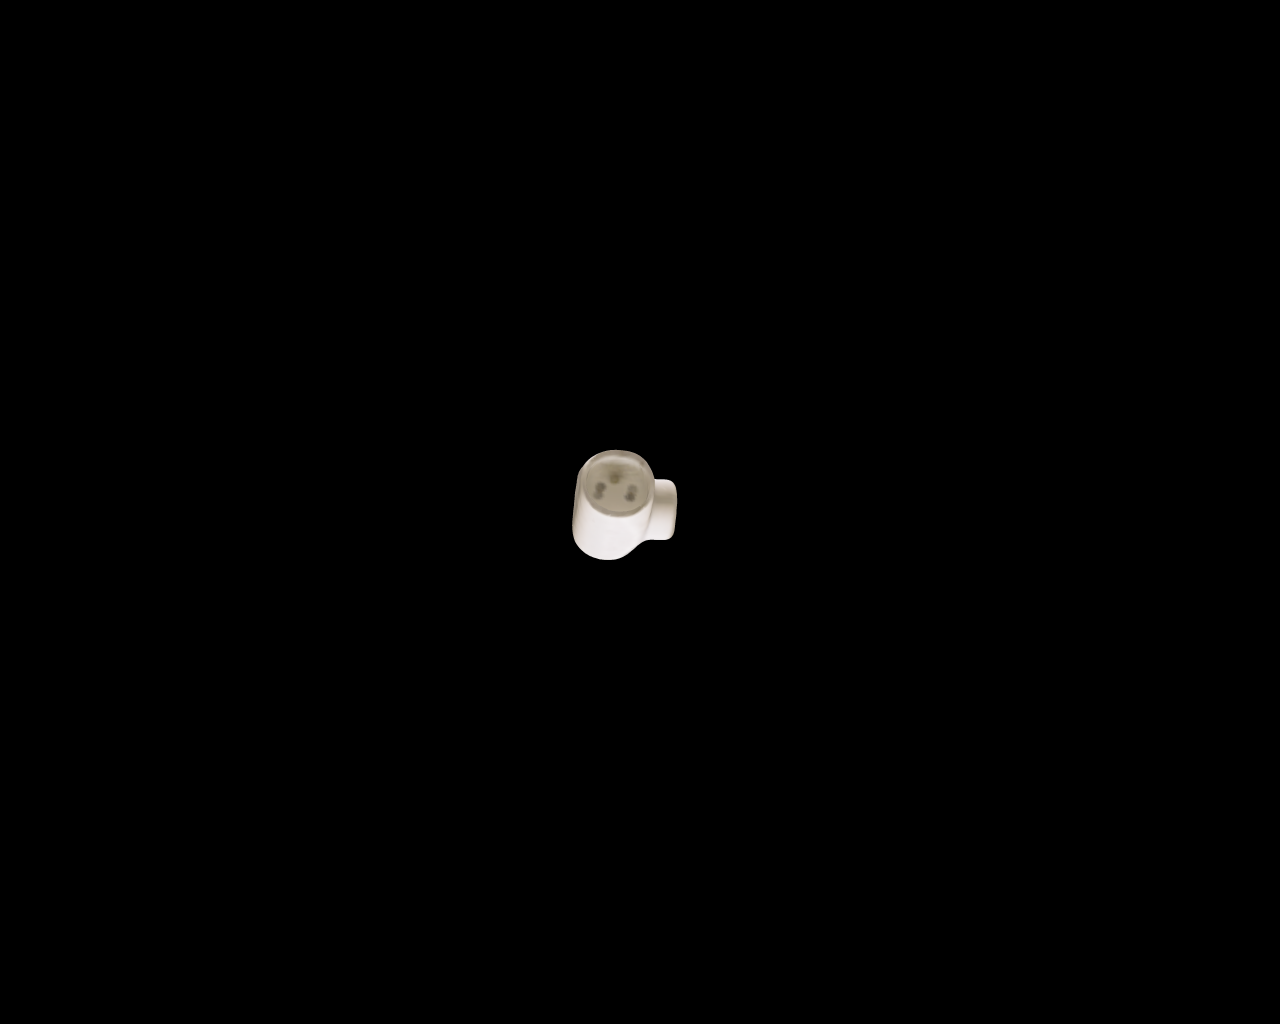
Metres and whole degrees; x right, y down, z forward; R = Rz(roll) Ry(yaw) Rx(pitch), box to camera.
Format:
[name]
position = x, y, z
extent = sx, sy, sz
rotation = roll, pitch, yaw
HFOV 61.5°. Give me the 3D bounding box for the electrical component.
[electrical component]
position = 0.001, -0.003, 0.650
extent = 0.079, 0.044, 0.077
rotation = 3, -22, -7
